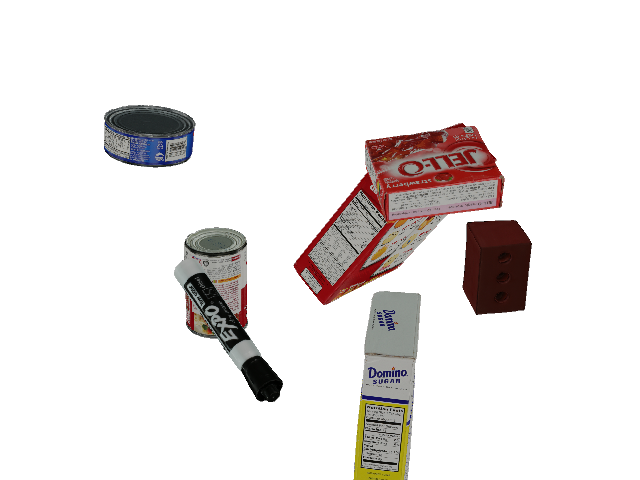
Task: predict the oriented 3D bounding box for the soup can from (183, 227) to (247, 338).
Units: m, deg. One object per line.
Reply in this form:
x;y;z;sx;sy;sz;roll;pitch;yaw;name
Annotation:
-0.113;0.045;1.155;0.068;0.102;0.068;1;25;-1;soup can

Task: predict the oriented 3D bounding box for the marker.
-0.059;0.056;0.677;0.020;0.020;0.121;0;39;-41;marker

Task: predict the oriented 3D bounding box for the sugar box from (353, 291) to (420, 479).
0.053;0.138;0.871;0.048;0.176;0.093;3;29;6;sugar box

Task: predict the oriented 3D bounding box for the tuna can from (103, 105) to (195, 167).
-0.163;-0.100;1.017;0.086;0.034;0.086;6;24;-3;tuna can

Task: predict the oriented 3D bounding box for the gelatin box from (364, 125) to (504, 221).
0.083;-0.051;0.788;0.089;0.030;0.073;-8;37;-5;gelatin box

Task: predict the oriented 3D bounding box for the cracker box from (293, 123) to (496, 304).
0.084;-0.033;1.248;0.163;0.072;0.214;-22;-23;-50;cracker box

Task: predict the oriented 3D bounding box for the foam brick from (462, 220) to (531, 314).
0.173;0.025;1.054;0.053;0.078;0.051;-5;28;-7;foam brick
